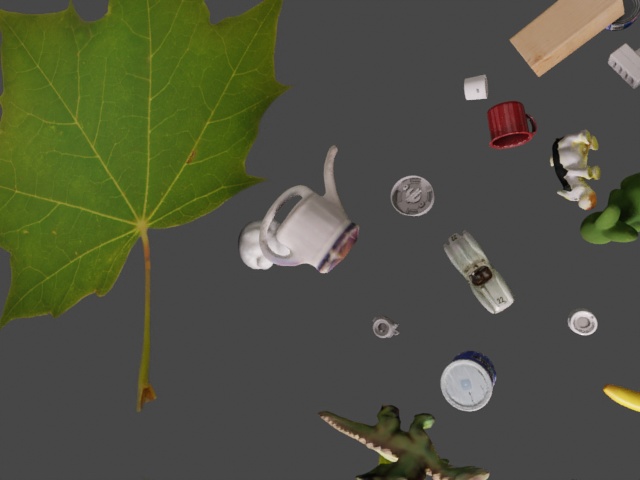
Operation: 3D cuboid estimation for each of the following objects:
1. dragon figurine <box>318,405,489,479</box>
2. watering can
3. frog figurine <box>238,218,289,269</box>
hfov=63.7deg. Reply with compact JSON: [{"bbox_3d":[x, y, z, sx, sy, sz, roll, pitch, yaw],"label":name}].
[{"bbox_3d":[0.151,0.460,1.112,0.410,0.243,0.122,4,92,20],"label":"dragon figurine"},{"bbox_3d":[0.004,-0.065,1.295,0.225,0.102,0.351,37,75,7],"label":"watering can"},{"bbox_3d":[-0.130,0.012,1.344,0.159,0.121,0.139,5,67,34],"label":"frog figurine"}]
